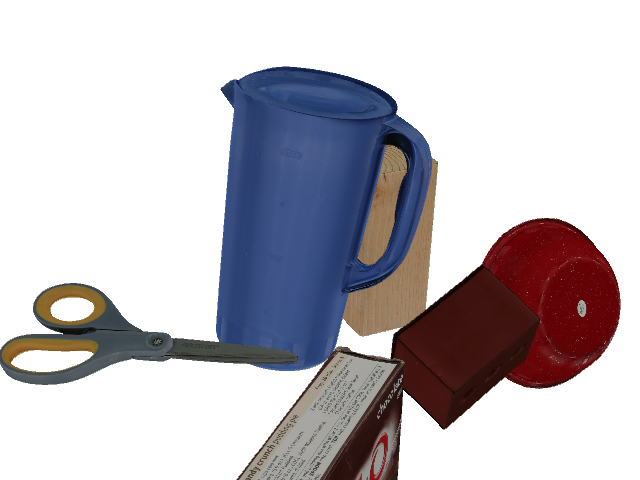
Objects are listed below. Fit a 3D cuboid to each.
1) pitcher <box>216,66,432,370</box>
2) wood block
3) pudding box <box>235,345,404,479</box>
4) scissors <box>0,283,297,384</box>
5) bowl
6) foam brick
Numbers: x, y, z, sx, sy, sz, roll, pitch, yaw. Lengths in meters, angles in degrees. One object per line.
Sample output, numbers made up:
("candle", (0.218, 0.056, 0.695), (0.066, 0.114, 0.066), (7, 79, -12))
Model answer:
("pitcher", (-0.012, -0.013, 0.895), (0.144, 0.243, 0.149), (-1, 26, -23))
("wood block", (0.070, -0.005, 1.243), (0.090, 0.206, 0.090), (-11, 30, -23))
("pudding box", (0.001, 0.113, 0.468), (0.039, 0.090, 0.113), (12, 31, 18))
("scissors", (-0.120, 0.060, 0.743), (0.201, 0.016, 0.096), (-7, 43, -3))
("bowl", (0.222, 0.060, 0.983), (0.161, 0.162, 0.055), (0, 2, -26))
("foam brick", (0.087, 0.065, 0.650), (0.078, 0.051, 0.053), (-36, -28, -22))
